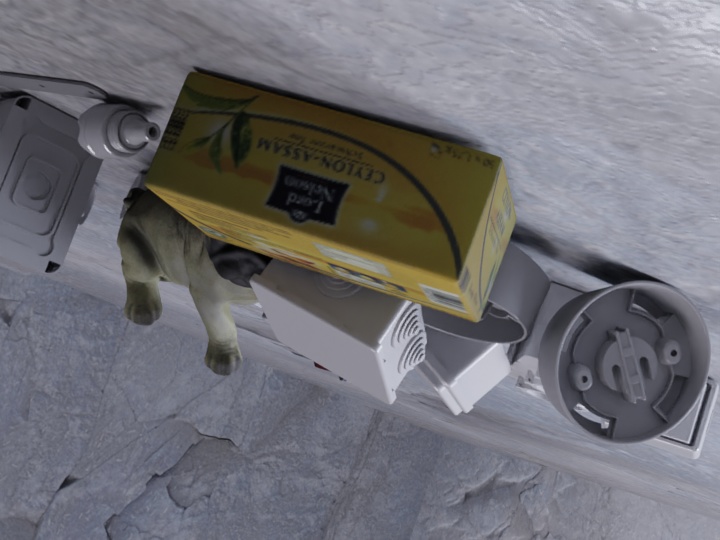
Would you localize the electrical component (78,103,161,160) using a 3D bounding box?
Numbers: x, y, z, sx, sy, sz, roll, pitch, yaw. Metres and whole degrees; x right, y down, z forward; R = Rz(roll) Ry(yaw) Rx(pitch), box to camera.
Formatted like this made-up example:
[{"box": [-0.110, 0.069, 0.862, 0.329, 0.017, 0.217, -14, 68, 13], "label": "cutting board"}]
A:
[{"box": [-0.145, -0.085, 0.659, 0.061, 0.035, 0.035, 8, 165, 43], "label": "electrical component"}]

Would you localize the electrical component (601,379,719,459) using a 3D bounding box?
[{"box": [0.242, 0.111, 0.893, 0.096, 0.061, 0.061, 17, 170, 20], "label": "electrical component"}]

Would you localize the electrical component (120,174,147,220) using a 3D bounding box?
[{"box": [-0.160, -0.048, 0.869, 0.055, 0.045, 0.045, 24, 170, -21], "label": "electrical component"}]

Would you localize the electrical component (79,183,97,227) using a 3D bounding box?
[{"box": [-0.287, -0.076, 0.978, 0.077, 0.043, 0.079, 20, 171, -2], "label": "electrical component"}]

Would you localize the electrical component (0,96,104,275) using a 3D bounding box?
[{"box": [-0.240, -0.059, 0.764, 0.078, 0.113, 0.057, 27, 166, -37], "label": "electrical component"}]

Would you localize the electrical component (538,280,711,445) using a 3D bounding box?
[{"box": [0.159, 0.055, 0.652, 0.099, 0.099, 0.064, 21, 177, -8], "label": "electrical component"}]

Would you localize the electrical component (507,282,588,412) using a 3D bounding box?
[{"box": [0.161, 0.064, 0.792, 0.089, 0.061, 0.150, 19, 171, 4], "label": "electrical component"}]

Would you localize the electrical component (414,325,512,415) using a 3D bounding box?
[{"box": [0.050, 0.040, 0.762, 0.108, 0.056, 0.108, 49, 178, 20], "label": "electrical component"}]

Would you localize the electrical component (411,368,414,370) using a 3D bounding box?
[{"box": [0.045, 0.062, 1.006, 0.048, 0.066, 0.055, 20, 138, 0], "label": "electrical component"}]

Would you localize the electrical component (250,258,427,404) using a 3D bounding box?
[{"box": [-0.009, 0.026, 0.640, 0.100, 0.048, 0.099, 28, 160, 20], "label": "electrical component"}]

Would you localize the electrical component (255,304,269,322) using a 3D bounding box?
[{"box": [-0.067, 0.026, 1.052, 0.108, 0.060, 0.108, 19, 171, 3], "label": "electrical component"}]

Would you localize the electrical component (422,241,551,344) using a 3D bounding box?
[{"box": [0.062, 0.008, 0.653, 0.099, 0.064, 0.099, 33, 171, 6], "label": "electrical component"}]
